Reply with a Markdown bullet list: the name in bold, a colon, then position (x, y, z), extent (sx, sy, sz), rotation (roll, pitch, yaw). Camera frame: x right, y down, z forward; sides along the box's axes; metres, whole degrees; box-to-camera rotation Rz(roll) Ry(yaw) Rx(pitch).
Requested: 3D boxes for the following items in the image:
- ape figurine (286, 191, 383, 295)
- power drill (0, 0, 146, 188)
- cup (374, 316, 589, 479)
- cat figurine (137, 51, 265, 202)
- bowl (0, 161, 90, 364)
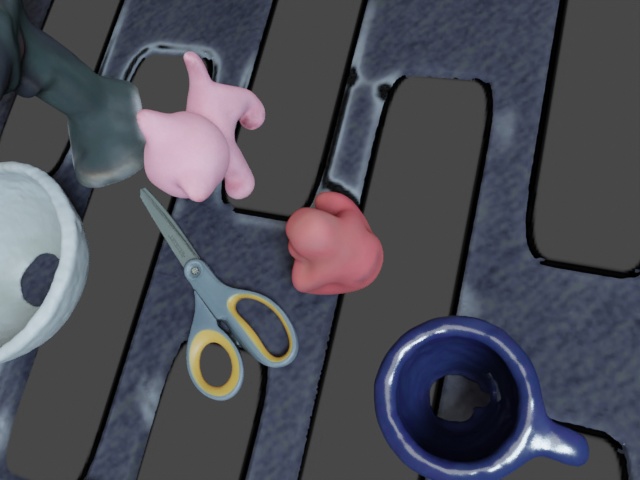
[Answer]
- **ape figurine**: position (0.004, 0.001, 0.404), extent (0.076, 0.092, 0.078), rotation (35, 85, 21)
- **power drill**: position (-0.217, -0.121, 0.433), extent (0.075, 0.209, 0.229), rotation (-21, 70, 8)
- **cup**: position (0.097, 0.102, 0.349), extent (0.117, 0.095, 0.092), rotation (19, 79, 19)
- **cat figurine**: position (-0.095, -0.080, 0.439), extent (0.067, 0.118, 0.128), rotation (-1, 74, 14)
- **bowl**: position (-0.253, 0.026, 0.470), extent (0.167, 0.075, 0.167), rotation (-4, 73, 13)
